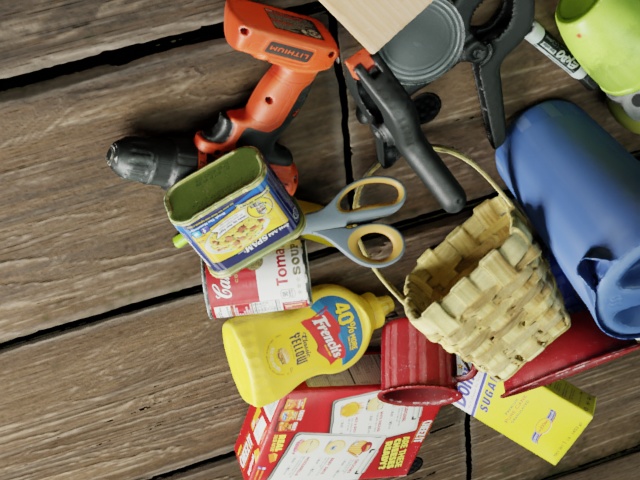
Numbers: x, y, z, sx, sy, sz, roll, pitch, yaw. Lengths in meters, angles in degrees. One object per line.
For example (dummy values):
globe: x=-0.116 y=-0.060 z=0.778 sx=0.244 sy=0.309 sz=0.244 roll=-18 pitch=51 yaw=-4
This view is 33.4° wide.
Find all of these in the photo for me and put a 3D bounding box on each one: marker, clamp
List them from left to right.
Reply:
clamp: x=0.073 y=-0.095 z=0.940 sx=0.039 sy=0.120 sz=0.171 roll=-46 pitch=141 yaw=-11
clamp: x=0.130 y=-0.178 z=0.989 sx=0.164 sy=0.036 sz=0.210 roll=1 pitch=128 yaw=-21
marker: x=0.239 y=-0.179 z=1.046 sx=0.121 sy=0.020 sz=0.020 roll=27 pitch=114 yaw=-38

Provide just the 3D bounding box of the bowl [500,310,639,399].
bowl: x=0.257 y=0.115 z=1.129 sx=0.162 sy=0.055 sz=0.162 roll=-19 pitch=166 yaw=-5

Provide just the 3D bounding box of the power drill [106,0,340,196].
power drill: x=-0.079 y=-0.116 z=0.941 sx=0.184 sy=0.057 sz=0.188 roll=6 pitch=129 yaw=-32

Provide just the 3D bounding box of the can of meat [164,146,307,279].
can of meat: x=-0.076 y=-0.026 z=0.945 sx=0.102 sy=0.057 sz=0.084 roll=-30 pitch=138 yaw=5

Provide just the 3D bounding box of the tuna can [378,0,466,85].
tuna can: x=0.082 y=-0.182 z=0.936 sx=0.086 sy=0.034 sz=0.086 roll=-2 pitch=123 yaw=-4

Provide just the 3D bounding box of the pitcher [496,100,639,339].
pitcher: x=0.277 y=-0.029 z=1.036 sx=0.145 sy=0.243 sz=0.149 roll=-31 pitch=134 yaw=4

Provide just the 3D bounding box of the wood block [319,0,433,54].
wood block: x=0.001 y=-0.254 z=0.832 sx=0.091 sy=0.090 sz=0.205 roll=-41 pitch=132 yaw=13

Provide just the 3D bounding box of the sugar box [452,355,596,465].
sugar box: x=0.226 y=0.182 z=1.262 sx=0.176 sy=0.048 sz=0.093 roll=29 pitch=124 yaw=5

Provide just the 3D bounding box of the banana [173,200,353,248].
banana: x=-0.043 y=-0.017 z=1.057 sx=0.197 sy=0.037 sz=0.070 roll=2 pitch=157 yaw=-21

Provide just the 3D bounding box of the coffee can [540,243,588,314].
coffee can: x=0.322 y=0.024 z=1.165 sx=0.141 sy=0.103 sz=0.102 roll=-28 pitch=140 yaw=37

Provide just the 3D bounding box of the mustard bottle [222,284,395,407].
mustard bottle: x=-0.004 y=0.100 z=1.138 sx=0.191 sy=0.058 sz=0.096 roll=-21 pitch=102 yaw=-24

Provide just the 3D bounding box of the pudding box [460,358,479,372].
pudding box: x=0.197 y=0.089 z=1.210 sx=0.113 sy=0.090 sz=0.039 roll=-29 pitch=133 yaw=2

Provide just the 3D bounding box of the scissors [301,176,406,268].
scissors: x=-0.007 y=0.001 z=1.011 sx=0.201 sy=0.096 sz=0.016 roll=-22 pitch=176 yaw=-4

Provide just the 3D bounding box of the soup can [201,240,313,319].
soup can: x=-0.061 y=0.038 z=1.045 sx=0.102 sy=0.068 sz=0.068 roll=-7 pitch=132 yaw=0

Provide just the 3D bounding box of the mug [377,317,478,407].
mug: x=0.118 y=0.130 z=1.159 sx=0.117 sy=0.081 sz=0.093 roll=-12 pitch=155 yaw=30

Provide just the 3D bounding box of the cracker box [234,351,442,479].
cracker box: x=0.024 y=0.207 z=1.251 sx=0.213 sy=0.072 sz=0.164 roll=1 pitch=129 yaw=-25
